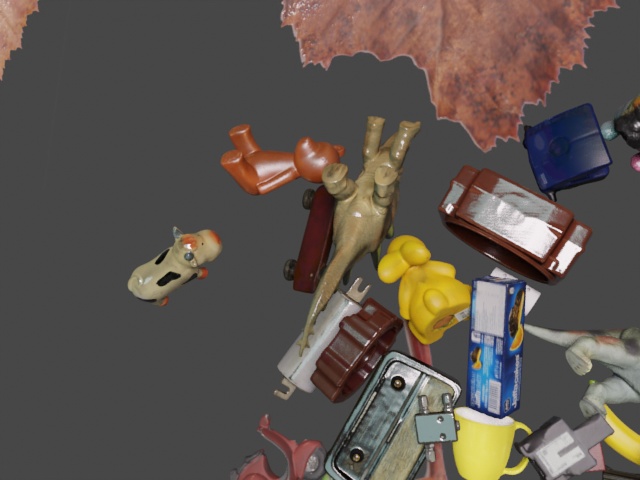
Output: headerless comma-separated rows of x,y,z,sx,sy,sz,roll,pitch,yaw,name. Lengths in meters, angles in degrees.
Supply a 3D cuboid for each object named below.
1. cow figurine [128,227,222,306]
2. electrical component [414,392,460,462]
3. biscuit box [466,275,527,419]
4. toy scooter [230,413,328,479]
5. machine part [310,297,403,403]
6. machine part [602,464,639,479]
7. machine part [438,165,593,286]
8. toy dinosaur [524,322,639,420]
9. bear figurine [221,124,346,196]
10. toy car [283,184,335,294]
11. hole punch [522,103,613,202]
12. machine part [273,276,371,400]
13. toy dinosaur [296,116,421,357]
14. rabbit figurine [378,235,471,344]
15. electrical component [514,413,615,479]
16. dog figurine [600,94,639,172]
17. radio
-0.264,0.043,0.980,0.195,0.127,0.085,-32,74,10,cow figurine
0.172,0.272,0.782,0.063,0.021,0.094,-8,76,14,electrical component
0.264,0.158,0.804,0.059,0.063,0.202,7,98,46,biscuit box
-0.084,0.371,0.884,0.184,0.075,0.135,-42,71,0,toy scooter
0.058,0.173,0.839,0.056,0.179,0.179,36,89,23,machine part
0.430,0.395,0.751,0.084,0.039,0.139,9,79,12,machine part
0.281,-0.016,0.798,0.202,0.201,0.087,34,91,19,machine part
0.475,0.200,0.740,0.192,0.131,0.405,-23,53,-26,toy dinosaur
-0.059,-0.147,0.964,0.196,0.131,0.120,-11,45,20,bear figurine
-0.002,-0.003,0.954,0.089,0.053,0.202,7,76,22,toy car
0.394,-0.143,0.856,0.116,0.092,0.142,-17,77,16,hole punch
0.007,0.167,0.902,0.079,0.079,0.243,35,89,20,machine part
0.070,-0.040,0.842,0.105,0.198,0.471,18,50,23,toy dinosaur
0.153,0.062,0.859,0.122,0.162,0.173,-37,53,19,rabbit figurine
0.338,0.280,0.738,0.119,0.047,0.075,-38,72,-1,electrical component
0.503,-0.186,0.765,0.191,0.219,0.108,-32,75,8,dog figurine
0.114,0.293,0.844,0.131,0.073,0.229,29,87,19,radio
